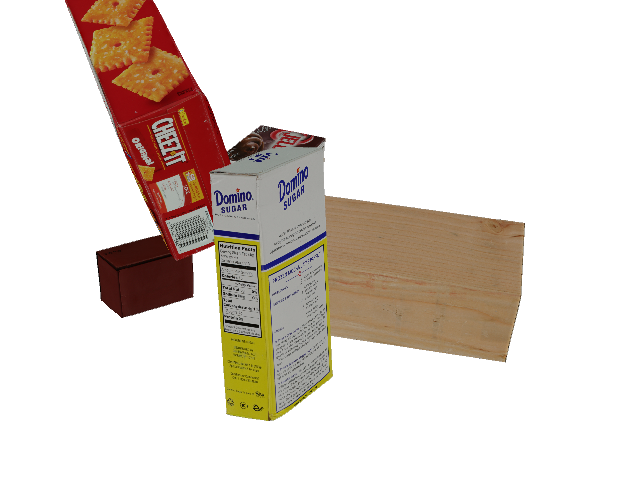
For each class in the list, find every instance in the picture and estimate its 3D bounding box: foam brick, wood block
[{"bbox_3d":[-0.166,0.032,1.013,0.078,0.051,0.053,-16,25,-30],"label":"foam brick"},{"bbox_3d":[0.066,0.031,0.927,0.206,0.090,0.090,8,45,6],"label":"wood block"}]

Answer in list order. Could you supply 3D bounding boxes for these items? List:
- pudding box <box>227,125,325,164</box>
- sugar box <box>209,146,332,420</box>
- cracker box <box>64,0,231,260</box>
[{"bbox_3d":[-0.056,-0.098,1.293,0.090,0.039,0.113,12,33,21],"label":"pudding box"},{"bbox_3d":[-0.032,0.028,0.749,0.048,0.176,0.093,4,16,28],"label":"sugar box"},{"bbox_3d":[-0.136,-0.117,0.855,0.072,0.214,0.164,-22,-37,-7],"label":"cracker box"}]
